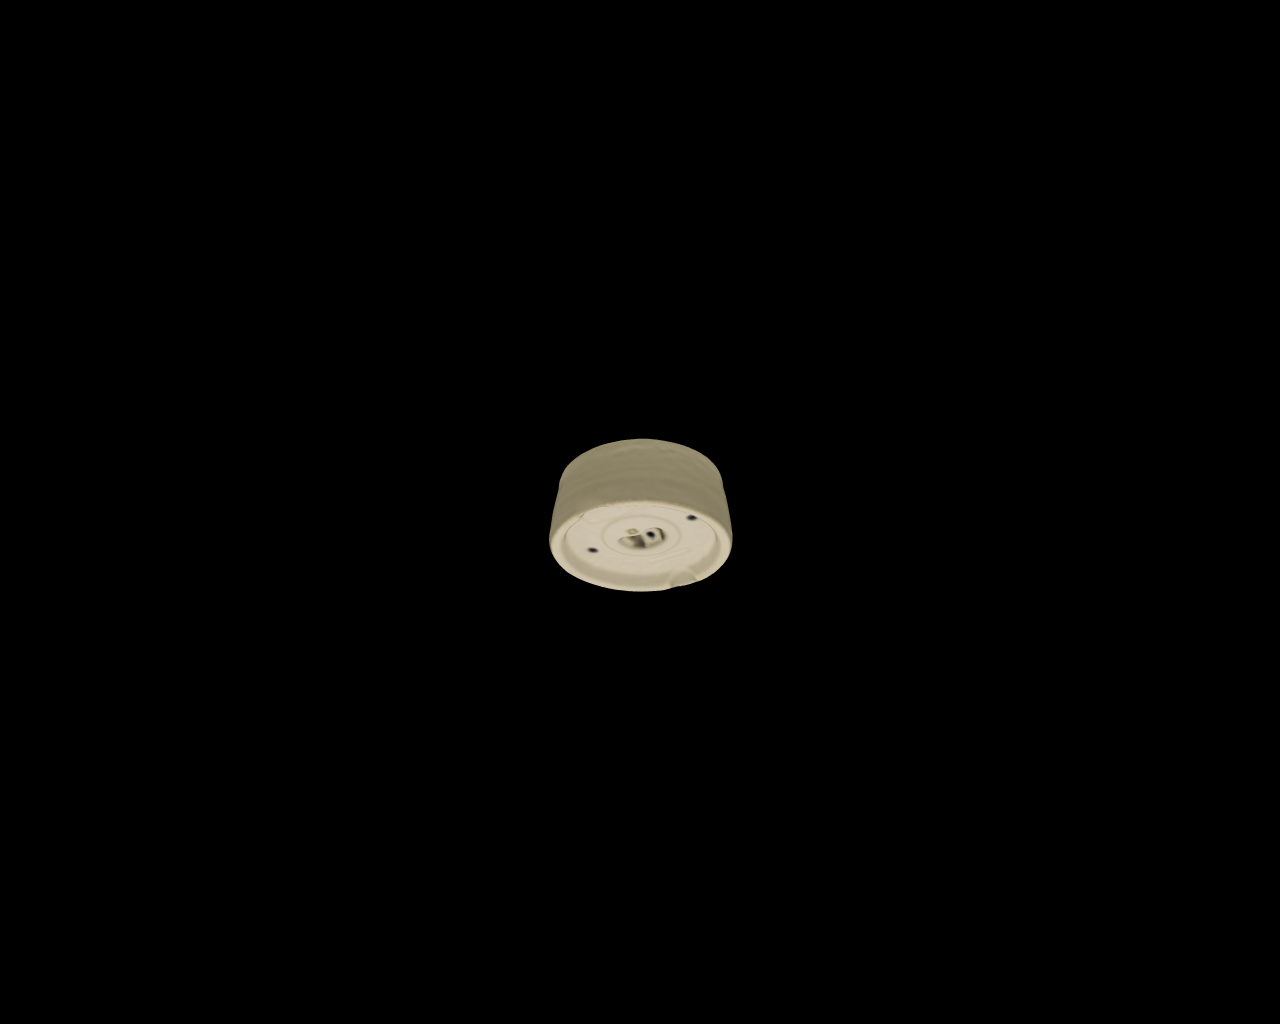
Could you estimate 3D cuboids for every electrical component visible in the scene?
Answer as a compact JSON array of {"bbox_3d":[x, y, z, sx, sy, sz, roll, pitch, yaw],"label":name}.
[{"bbox_3d":[0.001,-0.003,0.650,0.108,0.060,0.108,0,-32,0],"label":"electrical component"}]
